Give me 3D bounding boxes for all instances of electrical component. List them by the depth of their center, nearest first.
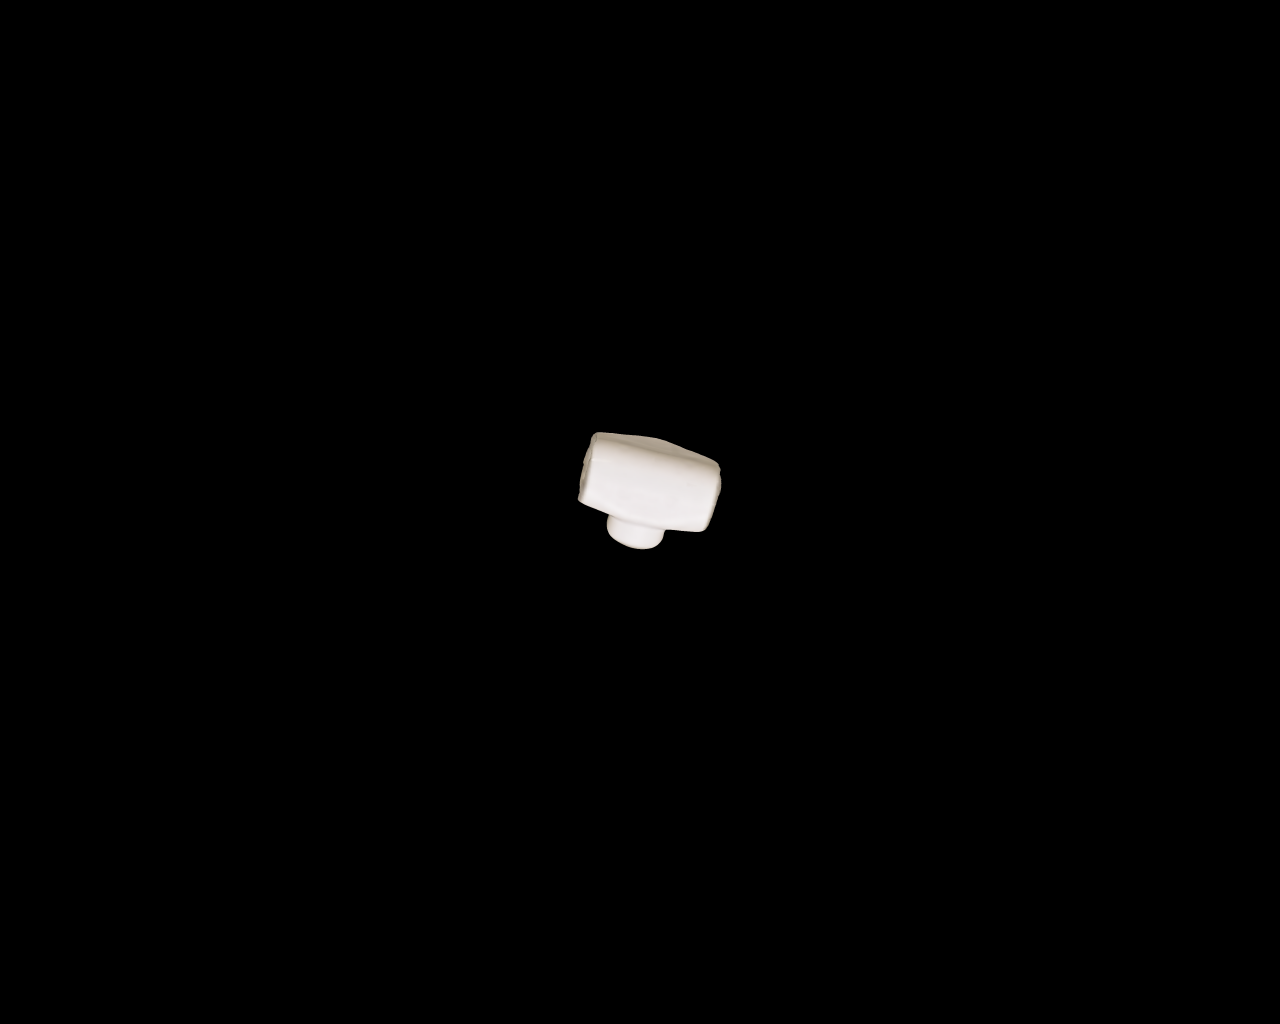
[{"bbox_3d":[0.001,-0.003,0.650,0.077,0.079,0.044,14,26,-7],"label":"electrical component"}]
